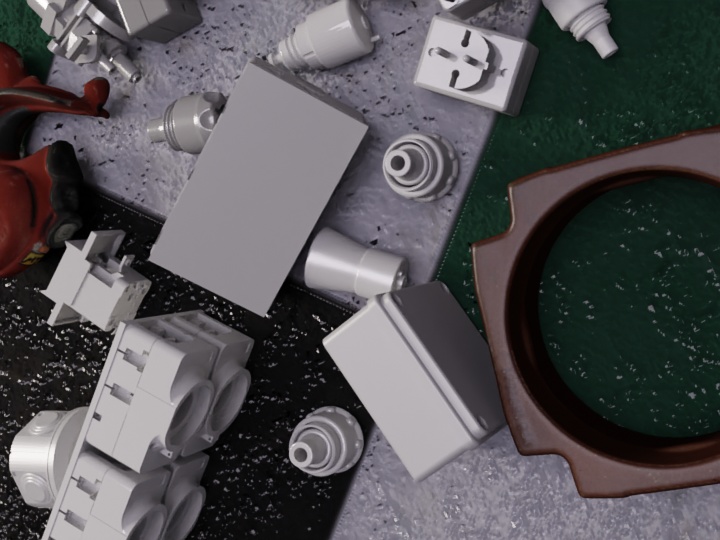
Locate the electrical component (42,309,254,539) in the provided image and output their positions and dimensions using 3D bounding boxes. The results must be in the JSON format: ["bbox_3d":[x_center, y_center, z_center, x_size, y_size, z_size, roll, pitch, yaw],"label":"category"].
[{"bbox_3d":[-0.148,0.129,0.768,0.060,0.105,0.186,26,101,19],"label":"electrical component"}]

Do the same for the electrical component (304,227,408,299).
[{"bbox_3d":[0.000,0.000,0.740,0.065,0.044,0.044,17,99,15],"label":"electrical component"}]

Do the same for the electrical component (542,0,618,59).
[{"bbox_3d":[0.142,-0.161,0.679,0.035,0.035,0.061,-34,83,19],"label":"electrical component"}]

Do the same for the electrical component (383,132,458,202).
[{"bbox_3d":[0.035,-0.069,0.710,0.048,0.062,0.048,1,93,21],"label":"electrical component"}]

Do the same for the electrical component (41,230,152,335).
[{"bbox_3d":[-0.198,0.012,0.817,0.064,0.042,0.081,33,104,15],"label":"electrical component"}]

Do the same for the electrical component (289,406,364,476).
[{"bbox_3d":[-0.029,0.122,0.744,0.048,0.062,0.048,1,93,21],"label":"electrical component"}]

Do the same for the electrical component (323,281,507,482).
[{"bbox_3d":[0.044,0.067,0.689,0.056,0.109,0.108,-39,79,21],"label":"electrical component"}]

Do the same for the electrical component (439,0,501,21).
[{"bbox_3d":[0.085,-0.203,0.655,0.096,0.061,0.061,-27,87,17],"label":"electrical component"}]

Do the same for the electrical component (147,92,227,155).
[{"bbox_3d":[-0.124,-0.105,0.782,0.062,0.043,0.043,-5,91,23],"label":"electrical component"}]

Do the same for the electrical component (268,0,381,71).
[{"bbox_3d":[-0.027,-0.158,0.742,0.078,0.040,0.040,-19,86,21],"label":"electrical component"}]

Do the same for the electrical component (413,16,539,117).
[{"bbox_3d":[0.069,-0.132,0.686,0.066,0.077,0.047,20,100,19],"label":"electrical component"}]

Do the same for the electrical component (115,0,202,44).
[{"bbox_3d":[-0.137,-0.213,0.780,0.077,0.047,0.065,-23,85,21],"label":"electrical component"}]

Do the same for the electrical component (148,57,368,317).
[{"bbox_3d":[-0.070,-0.059,0.740,0.089,0.061,0.150,27,103,-10],"label":"electrical component"}]

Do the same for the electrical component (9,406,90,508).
[{"bbox_3d":[-0.219,0.143,0.812,0.051,0.080,0.080,-3,91,27],"label":"electrical component"}]
